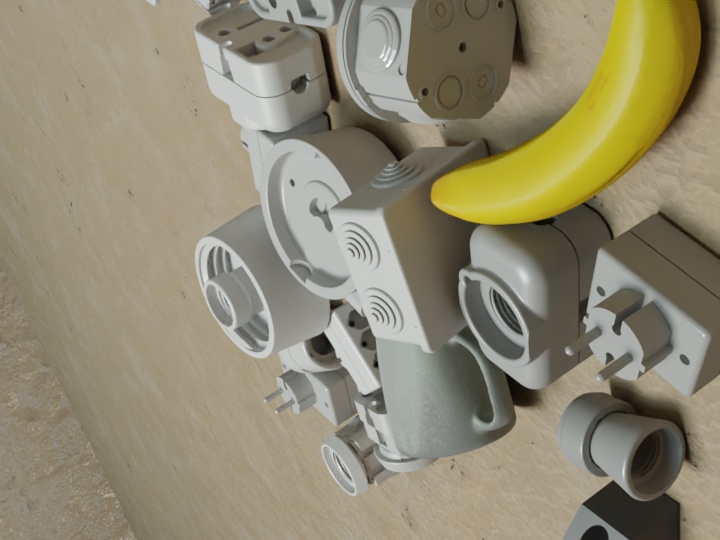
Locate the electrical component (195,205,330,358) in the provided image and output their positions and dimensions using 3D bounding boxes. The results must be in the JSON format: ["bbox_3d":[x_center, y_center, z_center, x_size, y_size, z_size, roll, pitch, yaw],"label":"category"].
[{"bbox_3d":[-0.079,0.013,0.790,0.108,0.060,0.108,37,142,36],"label":"electrical component"}]

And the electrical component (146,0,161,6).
[{"bbox_3d":[-0.158,-0.253,0.781,0.100,0.048,0.099,40,150,40],"label":"electrical component"}]

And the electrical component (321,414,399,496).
[{"bbox_3d":[0.004,0.158,0.931,0.078,0.057,0.058,4,121,63],"label":"electrical component"}]

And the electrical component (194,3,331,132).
[{"bbox_3d":[-0.065,-0.134,0.724,0.095,0.054,0.059,37,148,43],"label":"electrical component"}]

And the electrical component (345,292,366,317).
[{"bbox_3d":[0.000,0.000,0.765,0.081,0.043,0.043,46,154,31],"label":"electrical component"}]

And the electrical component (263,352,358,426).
[{"bbox_3d":[-0.048,0.101,0.946,0.083,0.076,0.047,36,148,44],"label":"electrical component"}]

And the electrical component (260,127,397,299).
[{"bbox_3d":[-0.009,-0.041,0.704,0.108,0.060,0.108,30,132,40],"label":"electrical component"}]

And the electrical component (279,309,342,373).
[{"bbox_3d":[-0.035,0.059,0.897,0.047,0.055,0.055,-10,109,62],"label":"electrical component"}]

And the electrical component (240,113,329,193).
[{"bbox_3d":[-0.060,-0.092,0.774,0.077,0.047,0.065,42,152,37],"label":"electrical component"}]

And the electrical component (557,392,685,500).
[{"bbox_3d":[0.141,0.094,0.584,0.055,0.045,0.045,23,138,56],"label":"electrical component"}]

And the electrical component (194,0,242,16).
[{"bbox_3d":[-0.107,-0.204,0.749,0.046,0.040,0.040,46,154,16],"label":"electrical component"}]

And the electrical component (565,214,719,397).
[{"bbox_3d":[0.128,0.024,0.485,0.066,0.077,0.047,44,153,33],"label":"electrical component"}]

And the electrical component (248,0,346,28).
[{"bbox_3d":[-0.020,-0.169,0.581,0.095,0.059,0.053,26,140,53],"label":"electrical component"}]

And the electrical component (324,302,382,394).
[{"bbox_3d":[0.004,0.056,0.820,0.065,0.047,0.077,58,157,4],"label":"electrical component"}]

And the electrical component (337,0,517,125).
[{"bbox_3d":[0.033,-0.109,0.520,0.051,0.080,0.080,21,136,49],"label":"electrical component"}]

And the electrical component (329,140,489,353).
[{"bbox_3d":[0.037,-0.015,0.601,0.048,0.100,0.099,6,124,47],"label":"electrical component"}]

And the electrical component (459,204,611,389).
[{"bbox_3d":[0.092,0.013,0.568,0.054,0.059,0.095,38,149,42],"label":"electrical component"}]

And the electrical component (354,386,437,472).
[{"bbox_3d":[0.034,0.116,0.819,0.078,0.058,0.057,21,133,56],"label":"electrical component"}]
